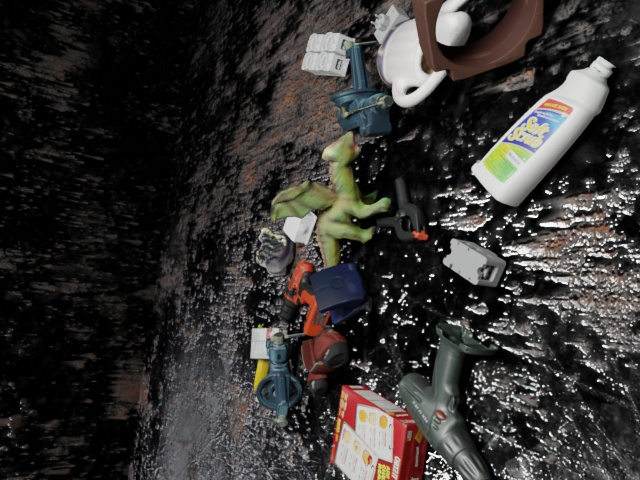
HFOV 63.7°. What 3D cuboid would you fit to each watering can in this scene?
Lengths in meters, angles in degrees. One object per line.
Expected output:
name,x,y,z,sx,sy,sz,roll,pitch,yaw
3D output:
watering can,0.237,-0.429,1.063,0.347,0.103,0.226,-61,29,1

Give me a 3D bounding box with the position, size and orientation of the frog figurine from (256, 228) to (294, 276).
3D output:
frog figurine,-0.133,0.045,1.546,0.156,0.123,0.140,80,175,-65

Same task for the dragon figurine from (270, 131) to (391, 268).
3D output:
dragon figurine,0.004,-0.058,1.161,0.402,0.242,0.125,-60,25,31
